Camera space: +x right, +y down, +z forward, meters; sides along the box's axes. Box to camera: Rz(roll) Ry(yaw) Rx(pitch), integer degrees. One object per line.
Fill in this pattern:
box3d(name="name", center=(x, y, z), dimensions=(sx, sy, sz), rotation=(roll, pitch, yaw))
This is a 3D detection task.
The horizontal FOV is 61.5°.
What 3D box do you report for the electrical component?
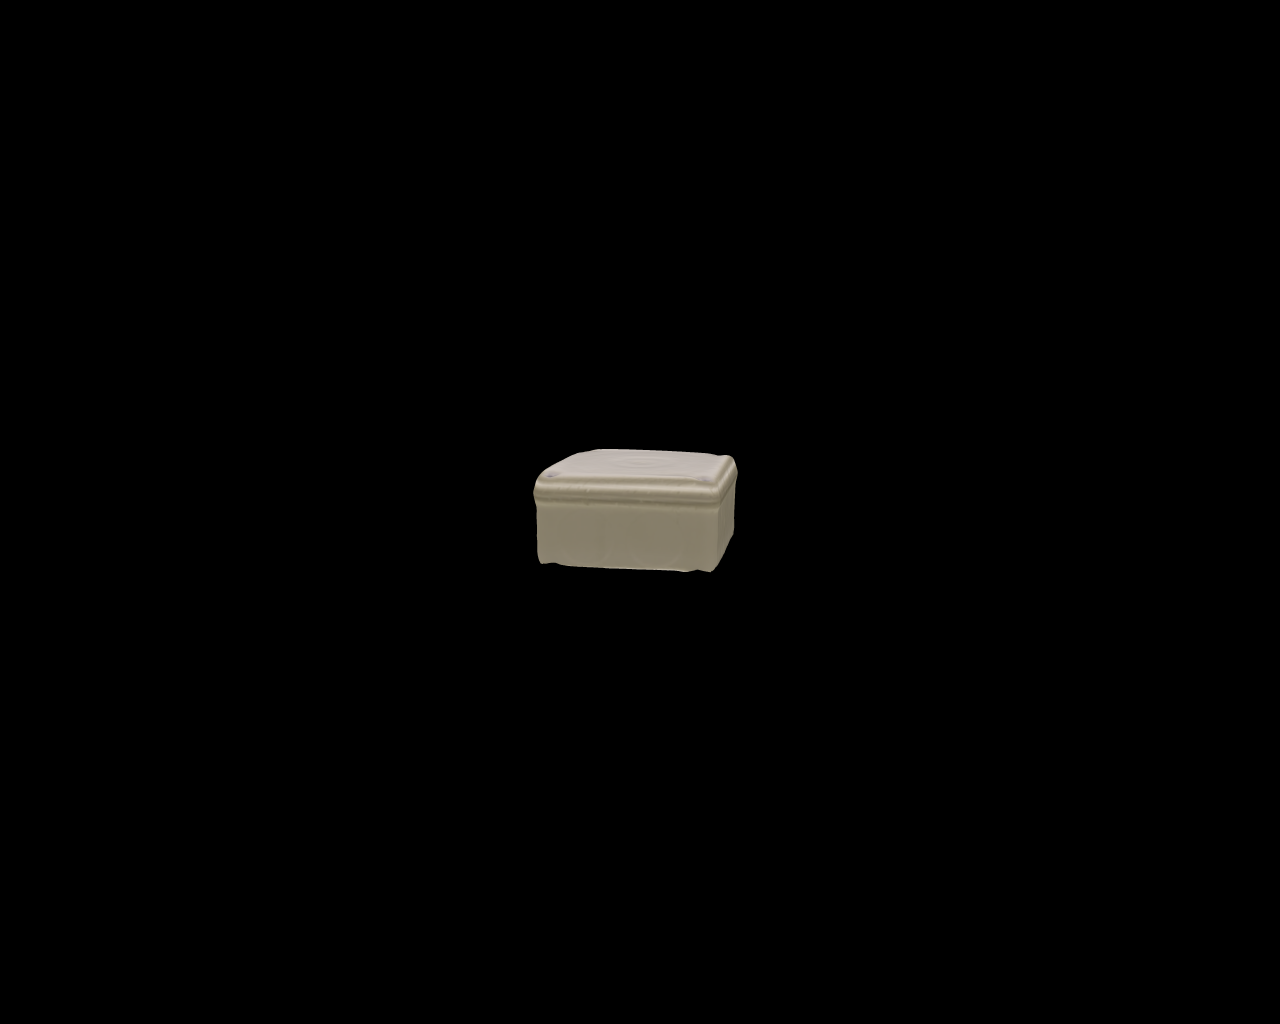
box3d(name="electrical component", center=(0.001, -0.003, 0.650), dimensions=(0.109, 0.056, 0.109), rotation=(2, 12, 11))
